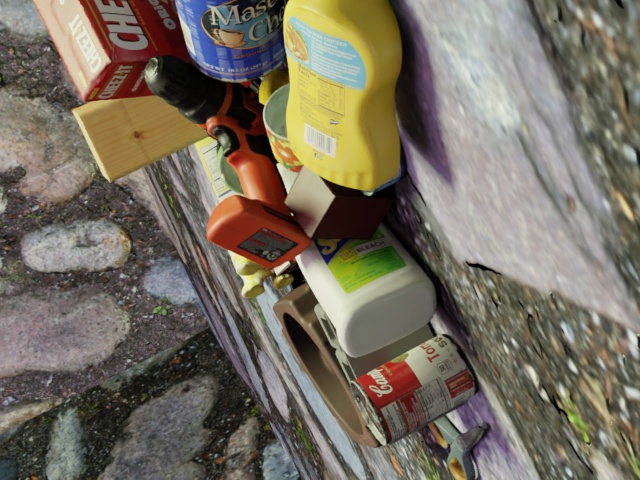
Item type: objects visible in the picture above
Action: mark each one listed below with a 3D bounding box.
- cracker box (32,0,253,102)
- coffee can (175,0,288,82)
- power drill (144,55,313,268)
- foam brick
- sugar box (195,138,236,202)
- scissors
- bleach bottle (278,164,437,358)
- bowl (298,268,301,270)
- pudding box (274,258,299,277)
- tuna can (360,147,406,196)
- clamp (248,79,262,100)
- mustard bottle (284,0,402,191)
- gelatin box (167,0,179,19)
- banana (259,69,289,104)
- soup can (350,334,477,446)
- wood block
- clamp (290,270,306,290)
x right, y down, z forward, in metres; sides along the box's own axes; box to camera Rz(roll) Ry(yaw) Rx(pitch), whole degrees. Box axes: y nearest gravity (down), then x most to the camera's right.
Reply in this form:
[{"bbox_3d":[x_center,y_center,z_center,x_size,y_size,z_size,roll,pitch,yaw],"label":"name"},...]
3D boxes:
[{"bbox_3d":[-0.171,-0.231,1.085,0.072,0.213,0.164,-43,69,40],"label":"cracker box"},{"bbox_3d":[-0.079,-0.222,0.943,0.103,0.102,0.140,57,168,27],"label":"coffee can"},{"bbox_3d":[-0.081,-0.076,1.000,0.184,0.057,0.188,25,-140,-43],"label":"power drill"},{"bbox_3d":[0.018,-0.035,0.962,0.053,0.078,0.051,55,127,34],"label":"foam brick"},{"bbox_3d":[-0.119,-0.101,1.434,0.176,0.048,0.093,63,-162,13],"label":"sugar box"},{"bbox_3d":[0.142,0.202,1.131,0.096,0.016,0.202,56,167,30],"label":"scissors"},{"bbox_3d":[0.010,-0.001,1.043,0.251,0.102,0.068,52,159,43],"label":"bleach bottle"},{"bbox_3d":[-0.031,-0.019,1.312,0.162,0.055,0.162,59,168,20],"label":"bowl"},{"bbox_3d":[-0.008,0.001,1.161,0.039,0.090,0.113,63,169,6],"label":"pudding box"},{"bbox_3d":[0.038,-0.083,0.908,0.086,0.033,0.086,59,168,20],"label":"tuna can"},{"bbox_3d":[-0.123,-0.204,1.188,0.039,0.120,0.171,-48,60,36],"label":"clamp"},{"bbox_3d":[0.016,-0.133,0.781,0.096,0.058,0.192,33,142,32],"label":"mustard bottle"},{"bbox_3d":[-0.109,-0.261,1.022,0.030,0.089,0.073,57,167,30],"label":"gelatin box"},{"bbox_3d":[-0.038,-0.135,1.123,0.069,0.037,0.198,62,169,7],"label":"banana"},{"bbox_3d":[0.089,0.141,1.011,0.068,0.102,0.068,59,168,20],"label":"soup can"},{"bbox_3d":[-0.183,-0.157,1.292,0.091,0.206,0.090,67,168,-16],"label":"wood block"},{"bbox_3d":[-0.048,0.016,1.502,0.210,0.036,0.164,55,160,37],"label":"clamp"}]
